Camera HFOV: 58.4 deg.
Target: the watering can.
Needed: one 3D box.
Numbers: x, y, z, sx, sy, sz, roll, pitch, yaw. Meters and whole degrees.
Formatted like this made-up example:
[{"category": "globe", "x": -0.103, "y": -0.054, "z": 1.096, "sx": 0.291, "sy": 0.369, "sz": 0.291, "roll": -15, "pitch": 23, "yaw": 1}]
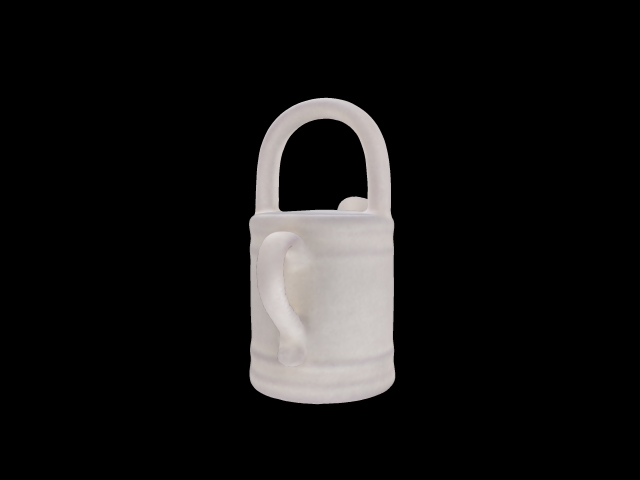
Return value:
[{"category": "watering can", "x": 0.002, "y": 0.001, "z": 0.401, "sx": 0.101, "sy": 0.194, "sz": 0.173, "roll": 0, "pitch": 3, "yaw": -1}]
